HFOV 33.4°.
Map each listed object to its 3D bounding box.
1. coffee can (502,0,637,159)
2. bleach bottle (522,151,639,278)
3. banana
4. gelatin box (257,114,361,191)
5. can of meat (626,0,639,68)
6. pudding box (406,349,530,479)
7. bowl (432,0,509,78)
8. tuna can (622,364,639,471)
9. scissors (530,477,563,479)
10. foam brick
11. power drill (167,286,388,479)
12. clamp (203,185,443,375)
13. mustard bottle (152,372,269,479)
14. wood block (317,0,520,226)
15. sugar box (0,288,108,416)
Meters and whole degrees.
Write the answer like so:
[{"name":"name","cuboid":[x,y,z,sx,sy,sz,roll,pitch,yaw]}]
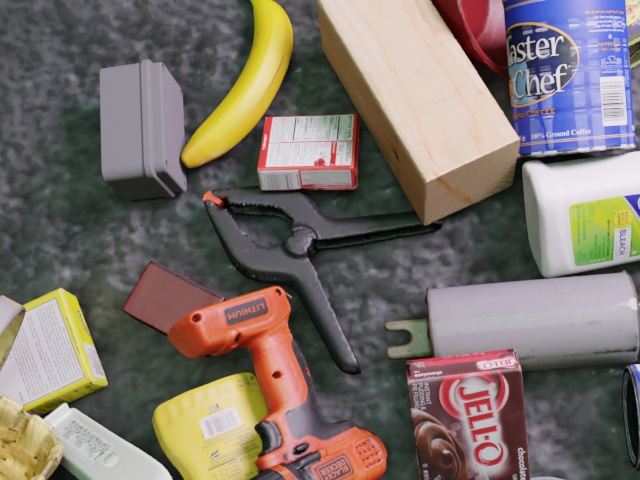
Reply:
[{"name":"coffee can","cuboid":[0.210,-0.142,0.903,0.103,0.102,0.140,-5,93,6]},{"name":"bleach bottle","cuboid":[0.302,-0.038,0.893,0.251,0.102,0.068,-11,35,3]},{"name":"banana","cuboid":[-0.068,-0.150,1.000,0.070,0.037,0.197,5,66,31]},{"name":"gelatin box","cuboid":[-0.009,-0.079,0.965,0.089,0.030,0.073,-1,47,6]},{"name":"can of meat","cuboid":[0.279,-0.208,0.965,0.102,0.057,0.084,-29,71,-1]},{"name":"pudding box","cuboid":[0.120,0.147,0.863,0.090,0.039,0.113,-7,116,6]},{"name":"bowl","cuboid":[0.149,-0.223,0.957,0.055,0.161,0.162,-1,71,44]},{"name":"tuna can","cuboid":[0.265,0.141,0.852,0.034,0.086,0.086,-3,74,7]},{"name":"scissors","cuboid":[0.122,0.244,0.878,0.202,0.016,0.096,-10,74,5]},{"name":"foam brick","cuboid":[-0.124,0.062,0.941,0.078,0.053,0.051,26,79,14]},{"name":"power drill","cuboid":[-0.050,0.141,0.857,0.184,0.057,0.188,-16,75,-42]},{"name":"clamp","cuboid":[-0.006,0.001,0.951,0.210,0.036,0.164,33,72,17]},{"name":"mustard bottle","cuboid":[-0.063,0.213,0.885,0.096,0.058,0.192,-19,72,-20]},{"name":"wood block","cuboid":[0.082,-0.130,0.937,0.090,0.091,0.206,-25,67,-6]},{"name":"sugar box","cuboid":[-0.288,0.123,0.949,0.176,0.048,0.093,-25,73,4]}]
